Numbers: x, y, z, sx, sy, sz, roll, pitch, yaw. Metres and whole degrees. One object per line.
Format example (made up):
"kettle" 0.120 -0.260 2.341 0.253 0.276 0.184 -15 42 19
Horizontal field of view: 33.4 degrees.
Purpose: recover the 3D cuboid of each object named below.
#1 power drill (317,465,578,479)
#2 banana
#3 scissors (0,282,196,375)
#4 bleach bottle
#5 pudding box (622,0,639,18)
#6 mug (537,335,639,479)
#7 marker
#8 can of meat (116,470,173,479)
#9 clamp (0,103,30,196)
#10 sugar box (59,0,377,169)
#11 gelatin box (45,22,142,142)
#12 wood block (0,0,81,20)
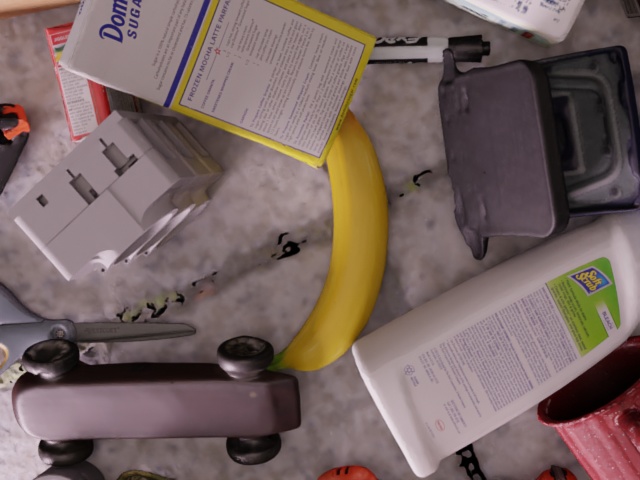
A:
"power drill" 0.097 0.238 0.736 0.188 0.057 0.184 -10 95 6
"banana" 0.012 0.010 0.728 0.069 0.037 0.198 16 97 1
"scissors" -0.197 0.050 0.761 0.202 0.016 0.096 -17 94 6
"bleach bottle" 0.153 0.056 0.709 0.251 0.068 0.102 -28 107 3
"pudding box" 0.235 -0.171 0.651 0.090 0.113 0.039 -24 101 7
"mug" 0.204 0.124 0.688 0.093 0.117 0.081 -36 97 3
"marker" 0.054 -0.128 0.719 0.121 0.020 0.020 0 96 5
"can of meat" -0.106 0.221 0.753 0.102 0.057 0.084 16 100 3
"clamp" -0.295 -0.035 0.720 0.210 0.036 0.164 -37 131 2
"sugar box" -0.062 -0.118 0.662 0.176 0.048 0.093 20 96 -22
"gelatin box" -0.146 -0.103 0.704 0.030 0.089 0.073 -12 95 7
"wood block" -0.223 -0.195 0.701 0.206 0.090 0.091 -10 95 6
